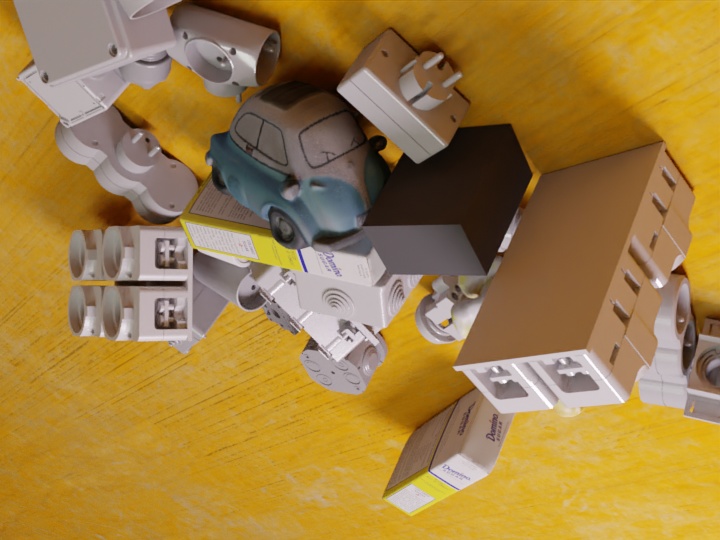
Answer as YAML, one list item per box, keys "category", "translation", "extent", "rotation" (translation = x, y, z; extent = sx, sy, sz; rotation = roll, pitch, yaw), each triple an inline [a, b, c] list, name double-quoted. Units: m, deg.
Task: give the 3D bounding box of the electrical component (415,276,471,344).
- category: "electrical component"
  translation: [0.081, 0.036, 0.953]
  extent: [0.066, 0.048, 0.055]
  rotation: [38, 138, -13]

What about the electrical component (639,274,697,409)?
- category: "electrical component"
  translation: [0.227, 0.056, 0.866]
  extent: [0.074, 0.052, 0.138]
  rotation: [6, 140, 30]

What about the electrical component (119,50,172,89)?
- category: "electrical component"
  translation: [-0.170, -0.178, 0.856]
  extent: [0.043, 0.043, 0.062]
  rotation: [29, 146, 0]

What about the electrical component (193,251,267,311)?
- category: "electrical component"
  translation: [-0.112, 0.010, 1.053]
  extent: [0.077, 0.043, 0.079]
  rotation: [28, -175, 42]

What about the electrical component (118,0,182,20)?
- category: "electrical component"
  translation: [-0.125, -0.210, 0.736]
  extent: [0.099, 0.099, 0.064]
  rotation: [-12, 123, 45]

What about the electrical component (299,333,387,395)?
- category: "electrical component"
  translation: [-0.017, 0.084, 1.080]
  extent: [0.080, 0.051, 0.080]
  rotation: [19, 145, 14]

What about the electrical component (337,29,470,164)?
- category: "electrical component"
  translation: [0.042, -0.130, 0.761]
  extent: [0.083, 0.047, 0.076]
  rotation: [41, 145, -16]

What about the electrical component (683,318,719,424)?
- category: "electrical component"
  translation: [0.286, 0.084, 0.847]
  extent: [0.042, 0.081, 0.064]
  rotation: [12, 165, 24]

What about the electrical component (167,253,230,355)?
- category: "electrical component"
  translation: [-0.174, 0.036, 1.090]
  extent: [0.061, 0.096, 0.062]
  rotation: [40, 145, -10]

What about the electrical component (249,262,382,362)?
- category: "electrical component"
  translation: [-0.042, 0.024, 0.997]
  extent: [0.121, 0.063, 0.078]
  rotation: [46, -177, -24]

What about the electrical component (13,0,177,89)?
- category: "electrical component"
  translation: [-0.204, -0.202, 0.802]
  extent: [0.109, 0.056, 0.108]
  rotation: [-7, 104, 42]

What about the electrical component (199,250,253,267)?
- category: "electrical component"
  translation: [-0.122, -0.035, 1.000]
  extent: [0.047, 0.055, 0.055]
  rotation: [15, 144, 26]

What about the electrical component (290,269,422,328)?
- category: "electrical component"
  translation: [0.000, 0.000, 0.918]
  extent: [0.100, 0.099, 0.048]
  rotation: [12, 130, 23]

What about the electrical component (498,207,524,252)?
- category: "electrical component"
  translation: [0.114, -0.034, 0.842]
  extent: [0.078, 0.040, 0.040]
  rotation: [10, 142, 25]

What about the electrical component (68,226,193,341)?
- category: "electrical component"
  translation: [-0.230, 0.013, 1.044]
  extent: [0.060, 0.105, 0.186]
  rotation: [1, 179, -34]

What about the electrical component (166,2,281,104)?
- category: "electrical component"
  translation: [-0.104, -0.160, 0.830]
  extent: [0.077, 0.044, 0.079]
  rotation: [20, 145, 13]

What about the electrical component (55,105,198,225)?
- category: "electrical component"
  translation: [-0.203, -0.103, 0.969]
  extent: [0.138, 0.052, 0.074]
  rotation: [40, 145, -16]

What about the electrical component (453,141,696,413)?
- category: "electrical component"
  translation: [0.153, 0.008, 0.736]
  extent: [0.105, 0.186, 0.060]
  rotation: [-13, 128, 45]

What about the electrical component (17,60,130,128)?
- category: "electrical component"
  translation: [-0.238, -0.167, 0.909]
  extent: [0.061, 0.061, 0.096]
  rotation: [47, 150, -24]
